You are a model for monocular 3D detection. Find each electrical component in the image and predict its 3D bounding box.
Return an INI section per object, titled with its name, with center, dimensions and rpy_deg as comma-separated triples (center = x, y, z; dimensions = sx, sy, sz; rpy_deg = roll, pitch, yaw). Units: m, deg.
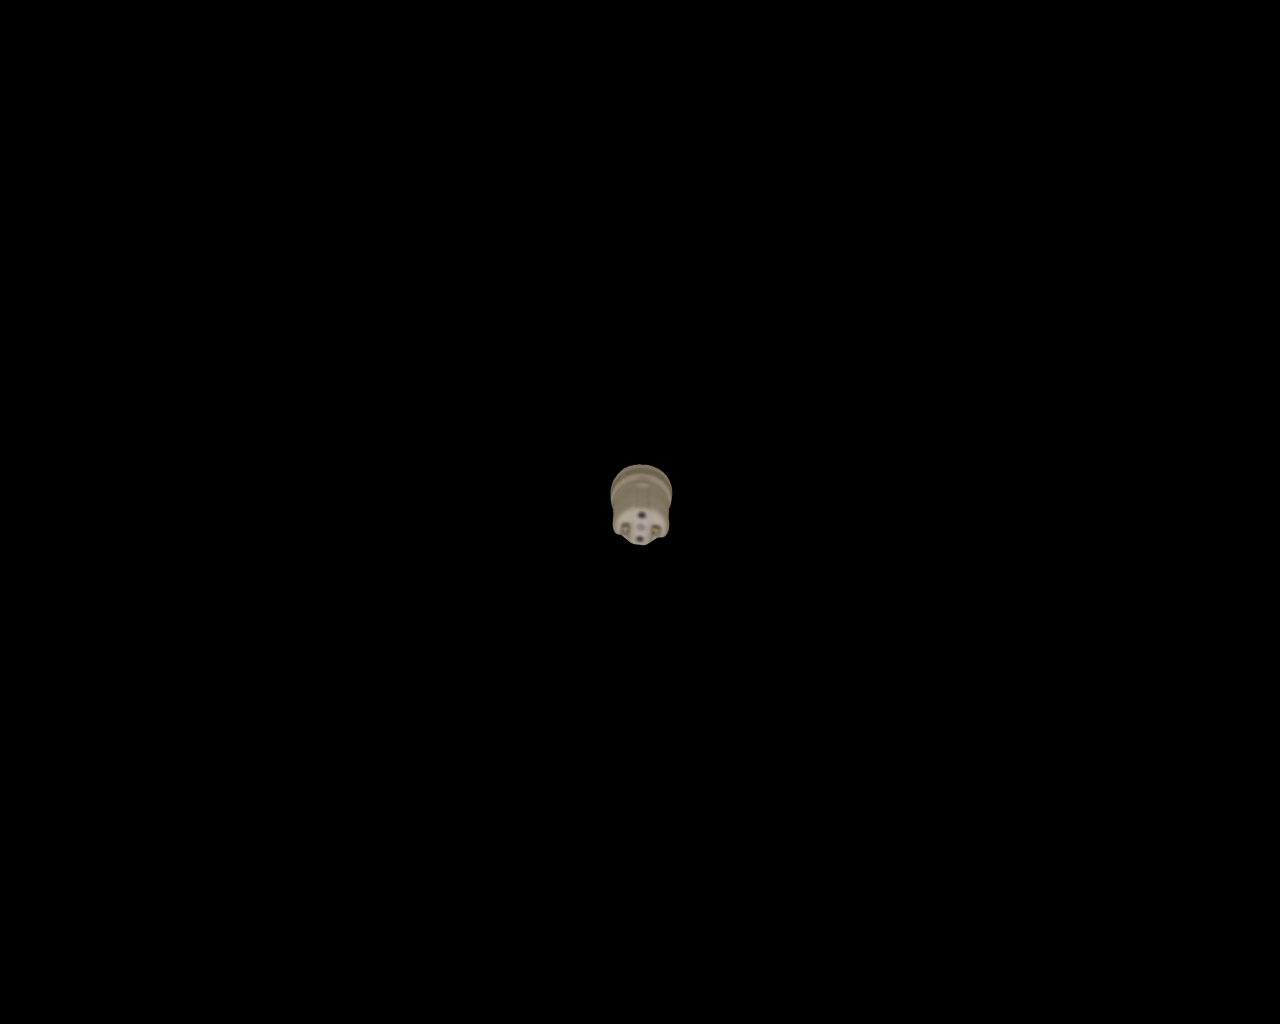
[electrical component]
center = 0.001, -0.003, 0.650
dimensions = 0.040, 0.040, 0.046
rpy_deg = 0, 31, 0
